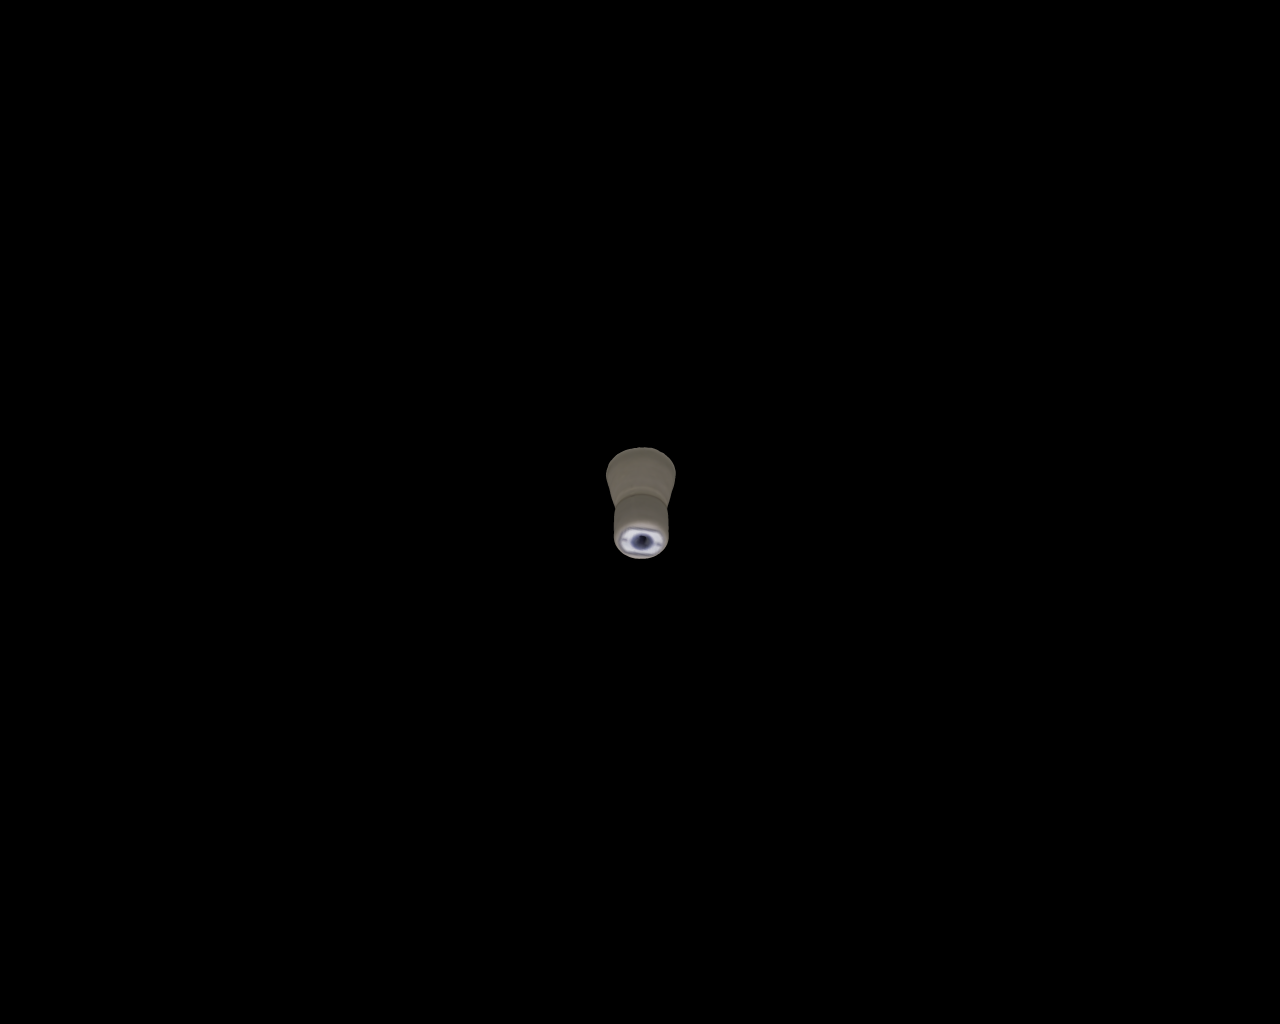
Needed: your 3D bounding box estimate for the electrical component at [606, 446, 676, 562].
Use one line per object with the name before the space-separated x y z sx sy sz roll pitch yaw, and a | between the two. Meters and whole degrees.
electrical component | 0.001 -0.003 0.650 0.044 0.044 0.065 0 44 0
